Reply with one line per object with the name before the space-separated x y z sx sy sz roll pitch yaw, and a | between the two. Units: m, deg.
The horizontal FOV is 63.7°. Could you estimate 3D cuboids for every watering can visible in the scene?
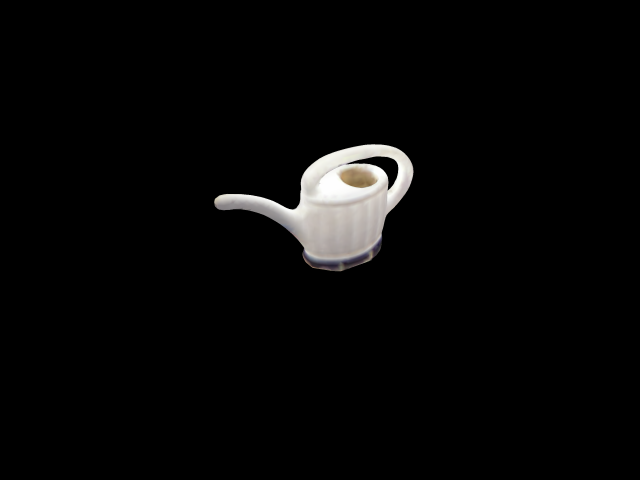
watering can | 0.003 -0.043 0.850 0.350 0.219 0.106 -18 43 -21
